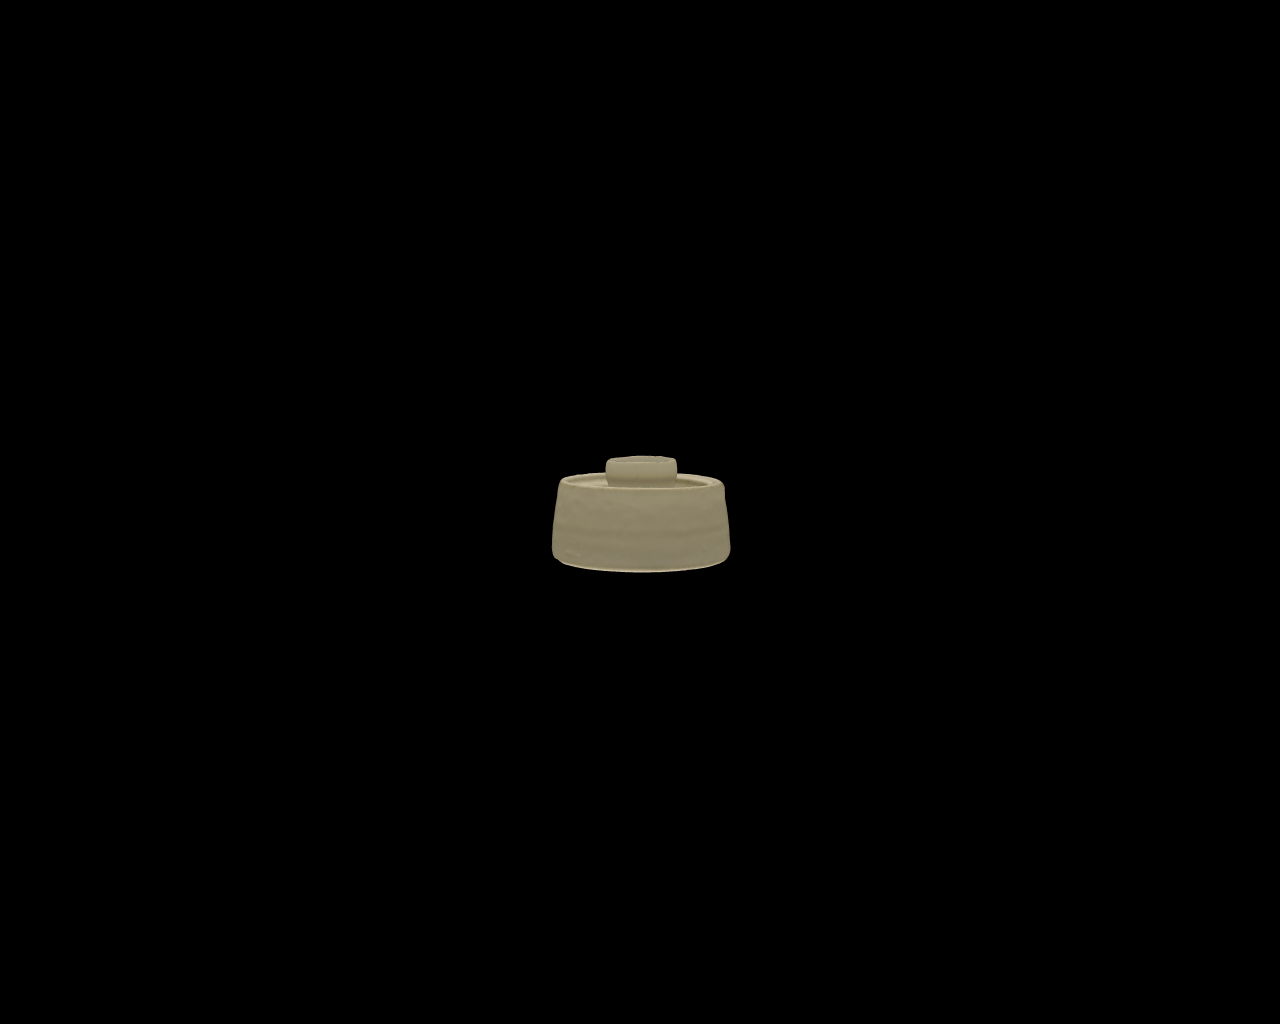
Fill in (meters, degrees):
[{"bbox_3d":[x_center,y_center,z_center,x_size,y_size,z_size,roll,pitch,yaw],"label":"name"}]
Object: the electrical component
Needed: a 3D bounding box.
[{"bbox_3d":[0.001,-0.003,0.650,0.108,0.060,0.108,0,7,0],"label":"electrical component"}]
